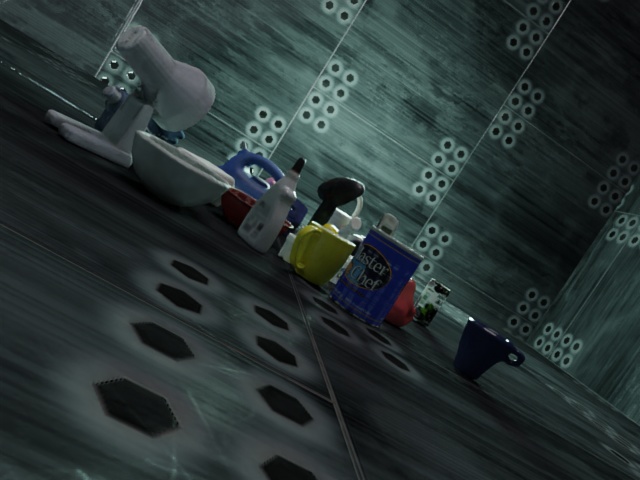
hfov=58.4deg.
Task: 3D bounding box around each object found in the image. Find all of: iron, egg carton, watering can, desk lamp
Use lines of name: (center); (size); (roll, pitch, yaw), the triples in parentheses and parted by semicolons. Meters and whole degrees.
iron: (-0.152, -0.149, 1.537); (0.258, 0.141, 0.119); (33, 5, 10)
egg carton: (-0.239, -0.123, 1.128); (0.107, 0.069, 0.151); (35, 5, 27)
watering can: (0.063, -0.059, 1.687); (0.172, 0.194, 0.101); (36, 6, 38)
desk lamp: (-0.302, -0.232, 0.960); (0.117, 0.213, 0.204); (35, 5, 34)

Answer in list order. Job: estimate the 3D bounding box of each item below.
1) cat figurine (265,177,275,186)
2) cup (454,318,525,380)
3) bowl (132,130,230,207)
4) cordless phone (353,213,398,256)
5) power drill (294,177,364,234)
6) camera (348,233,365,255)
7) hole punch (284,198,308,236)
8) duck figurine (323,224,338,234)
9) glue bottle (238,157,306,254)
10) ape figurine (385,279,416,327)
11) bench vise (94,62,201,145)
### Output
cat figurine: (-0.130, -0.132, 1.648); (0.067, 0.117, 0.128); (35, 5, 31)
cup: (0.295, 0.209, 1.027); (0.117, 0.095, 0.092); (34, 5, 20)
bowl: (-0.232, -0.100, 0.906); (0.167, 0.074, 0.167); (32, 5, -3)
cordless phone: (0.180, 0.033, 1.554); (0.148, 0.185, 0.094); (30, 5, -23)
power drill: (0.023, -0.074, 1.492); (0.076, 0.208, 0.229); (30, 5, -21)
camera: (0.147, 0.044, 1.743); (0.143, 0.101, 0.136); (30, 5, -24)
hole punch: (-0.088, -0.068, 1.418); (0.109, 0.091, 0.101); (32, 5, -5)
duck figurine: (0.012, 0.005, 1.354); (0.105, 0.086, 0.077); (29, 5, -35)
glue bottle: (-0.073, -0.065, 0.977); (0.037, 0.173, 0.077); (28, 6, -41)
ape figurine: (0.153, 0.115, 1.090); (0.077, 0.092, 0.076); (33, 5, 14)
bench vise: (-0.324, -0.267, 1.139); (0.121, 0.219, 0.208); (33, 5, 9)
